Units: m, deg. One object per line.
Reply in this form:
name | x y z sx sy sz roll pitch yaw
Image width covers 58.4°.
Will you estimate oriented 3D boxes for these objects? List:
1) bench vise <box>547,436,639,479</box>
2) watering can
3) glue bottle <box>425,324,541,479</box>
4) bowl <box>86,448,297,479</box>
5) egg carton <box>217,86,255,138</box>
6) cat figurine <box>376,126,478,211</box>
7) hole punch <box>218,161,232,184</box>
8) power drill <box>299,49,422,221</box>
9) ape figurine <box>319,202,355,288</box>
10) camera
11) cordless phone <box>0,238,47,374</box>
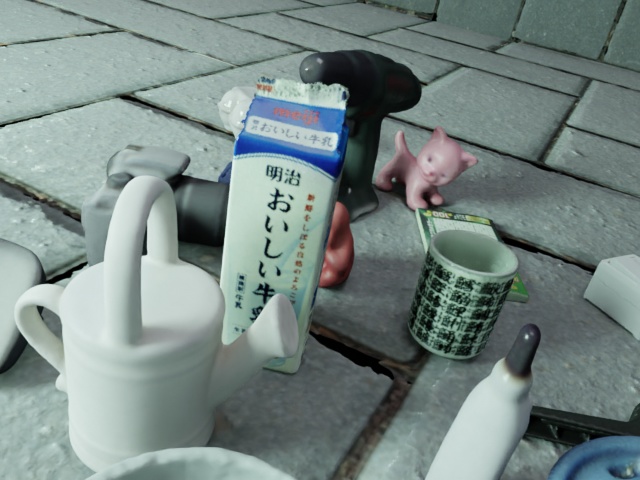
bench vise | 0.223 0.145 0.293 0.207 0.220 0.121 16 31 8
watering can | -0.103 0.051 0.368 0.173 0.194 0.100 -1 33 -20
glue bottle | 0.098 0.119 0.342 0.037 0.173 0.078 28 35 27
bowl | -0.064 0.188 0.270 0.167 0.075 0.167 8 30 -5
egg carton | -0.083 -0.201 0.921 0.151 0.069 0.107 -9 36 -30
cat figurine | 0.147 -0.108 0.792 0.067 0.118 0.127 -18 41 -39
hole punch | -0.069 -0.080 0.700 0.101 0.091 0.108 13 30 3
power drill | 0.042 -0.133 0.710 0.075 0.208 0.230 28 34 27
ape figurine | 0.005 0.002 0.587 0.076 0.092 0.077 -8 35 -29
camera | -0.152 -0.035 0.588 0.137 0.101 0.143 10 30 -2
cordless phone | -0.275 0.001 0.404 0.147 0.185 0.094 12 30 2
